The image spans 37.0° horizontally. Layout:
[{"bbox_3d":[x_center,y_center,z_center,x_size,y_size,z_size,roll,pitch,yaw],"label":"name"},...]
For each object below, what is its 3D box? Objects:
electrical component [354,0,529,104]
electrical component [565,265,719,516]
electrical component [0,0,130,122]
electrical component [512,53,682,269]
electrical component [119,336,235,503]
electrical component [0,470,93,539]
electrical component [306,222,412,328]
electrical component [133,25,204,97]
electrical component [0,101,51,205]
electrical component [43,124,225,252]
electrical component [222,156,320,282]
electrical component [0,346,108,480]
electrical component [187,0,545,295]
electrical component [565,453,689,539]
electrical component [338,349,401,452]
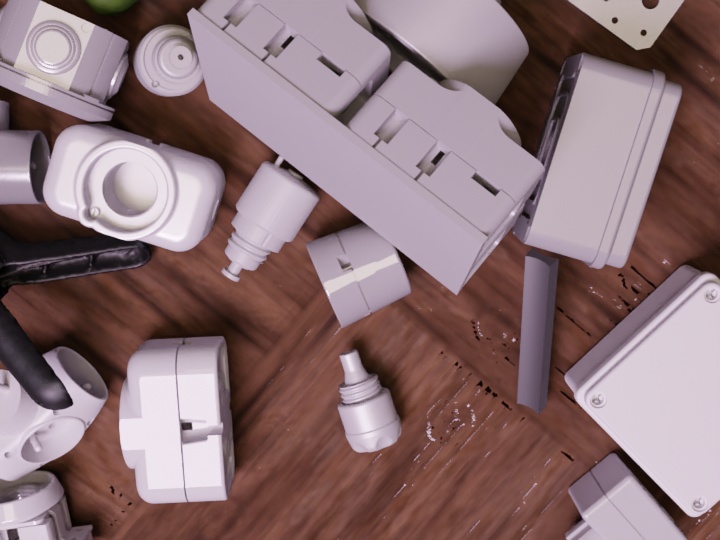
[{"bbox_3d":[0.044,-0.137,0.596,0.108,0.108,0.060,39,90,-6],"label":"electrical component"},{"bbox_3d":[0.201,0.072,0.652,0.109,0.056,0.108,-44,96,6],"label":"electrical component"},{"bbox_3d":[-0.172,-0.119,0.609,0.080,0.080,0.051,23,94,-4],"label":"electrical component"},{"bbox_3d":[0.135,-0.063,0.621,0.057,0.078,0.113,16,98,-1],"label":"electrical component"},{"bbox_3d":[-0.111,0.091,0.655,0.059,0.053,0.095,-3,99,0],"label":"electrical component"},{"bbox_3d":[-0.208,0.160,0.664,0.078,0.058,0.057,-8,102,1],"label":"electrical component"},{"bbox_3d":[0.000,0.000,0.642,0.047,0.055,0.055,-24,98,-1],"label":"electrical component"},{"bbox_3d":[-0.107,-0.119,0.613,0.040,0.078,0.040,-2,99,-16],"label":"electrical component"},{"bbox_3d":[-0.226,-0.079,0.633,0.077,0.043,0.079,1,91,0],"label":"electrical component"},{"bbox_3d":[-0.132,-0.049,0.630,0.095,0.059,0.053,18,98,-3],"label":"electrical component"},{"bbox_3d":[-0.057,-0.028,0.643,0.040,0.040,0.078,33,98,-5],"label":"electrical component"},{"bbox_3d":[-0.204,0.082,0.643,0.077,0.079,0.044,-42,60,6],"label":"electrical component"},{"bbox_3d":[0.004,-0.079,0.578,0.186,0.105,0.060,39,78,8],"label":"electrical component"},{"bbox_3d":[0.155,0.168,0.672,0.077,0.047,0.065,-41,97,6],"label":"electrical component"},{"bbox_3d":[0.002,0.079,0.664,0.035,0.035,0.061,-18,96,2],"label":"electrical component"}]
